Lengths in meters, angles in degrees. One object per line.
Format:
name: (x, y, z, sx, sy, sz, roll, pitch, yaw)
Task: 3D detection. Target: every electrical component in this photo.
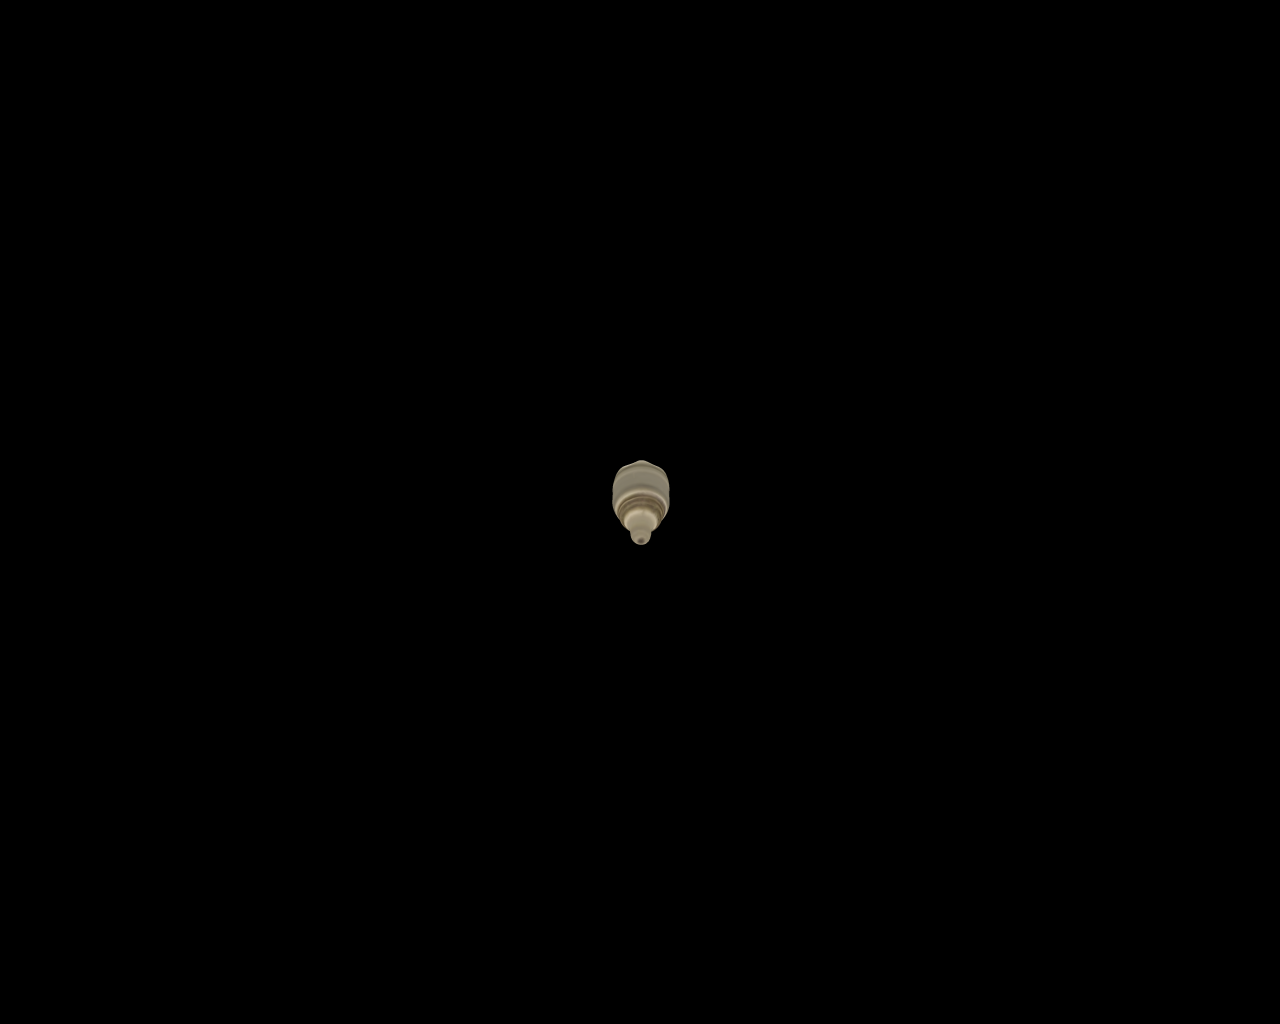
electrical component: (0.001, -0.003, 0.650, 0.035, 0.035, 0.061, 0, 41, 0)
